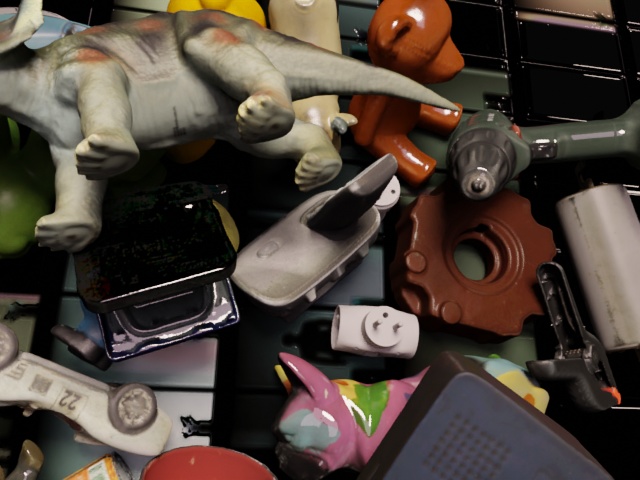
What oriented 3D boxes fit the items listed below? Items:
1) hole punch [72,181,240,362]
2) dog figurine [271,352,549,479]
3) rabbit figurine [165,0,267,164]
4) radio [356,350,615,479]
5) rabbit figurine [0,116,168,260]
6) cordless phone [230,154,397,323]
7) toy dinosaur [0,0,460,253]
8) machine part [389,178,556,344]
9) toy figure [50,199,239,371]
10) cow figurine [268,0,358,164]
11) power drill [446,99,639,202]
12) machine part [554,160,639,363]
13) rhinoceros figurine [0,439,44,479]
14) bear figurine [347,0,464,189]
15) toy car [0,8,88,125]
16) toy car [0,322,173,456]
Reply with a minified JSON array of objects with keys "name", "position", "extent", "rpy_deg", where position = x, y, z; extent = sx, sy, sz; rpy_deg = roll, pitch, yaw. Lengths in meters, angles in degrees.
[{"name":"hole punch","position":[-0.126,0.022,0.419],"extent":[0.142,0.092,0.116],"rpy_deg":[-16,50,-15]},{"name":"dog figurine","position":[0.064,0.147,0.476],"extent":[0.219,0.108,0.191],"rpy_deg":[32,70,4]},{"name":"rabbit figurine","position":[-0.112,-0.159,0.534],"extent":[0.122,0.162,0.173],"rpy_deg":[21,87,-16]},{"name":"radio","position":[0.086,0.209,0.377],"extent":[0.131,0.073,0.229],"rpy_deg":[32,95,6]},{"name":"rabbit figurine","position":[-0.239,-0.067,0.464],"extent":[0.159,0.121,0.170],"rpy_deg":[46,66,-7]},{"name":"cordless phone","position":[-0.002,-0.001,0.470],"extent":[0.146,0.184,0.089],"rpy_deg":[-38,87,-19]},{"name":"toy dinosaur","position":[-0.108,-0.116,0.397],"extent":[0.405,0.131,0.192],"rpy_deg":[-13,63,-25]},{"name":"machine part","position":[0.160,0.020,0.560],"extent":[0.179,0.056,0.179],"rpy_deg":[4,71,-10]},{"name":"toy figure","position":[-0.149,0.036,0.487],"extent":[0.089,0.082,0.180],"rpy_deg":[35,66,-2]},{"name":"cow figurine","position":[-0.009,-0.168,0.548],"extent":[0.086,0.127,0.194],"rpy_deg":[-4,106,3]},{"name":"power drill","position":[0.226,-0.083,0.514],"extent":[0.207,0.232,0.085],"rpy_deg":[-8,109,12]},{"name":"machine part","position":[0.313,0.030,0.573],"extent":[0.079,0.079,0.243],"rpy_deg":[-8,73,-13]},{"name":"rhinoceros figurine","position":[-0.244,0.191,0.362],"extent":[0.112,0.073,0.190],"rpy_deg":[-41,93,-6]},{"name":"bear figurine","position":[0.098,-0.157,0.533],"extent":[0.132,0.195,0.120],"rpy_deg":[30,67,-1]},{"name":"toy car","position":[-0.288,-0.179,0.522],"extent":[0.162,0.109,0.103],"rpy_deg":[-18,60,-24]},{"name":"toy car","position":[-0.210,0.117,0.418],"extent":[0.201,0.073,0.056],"rpy_deg":[34,59,-28]}]
